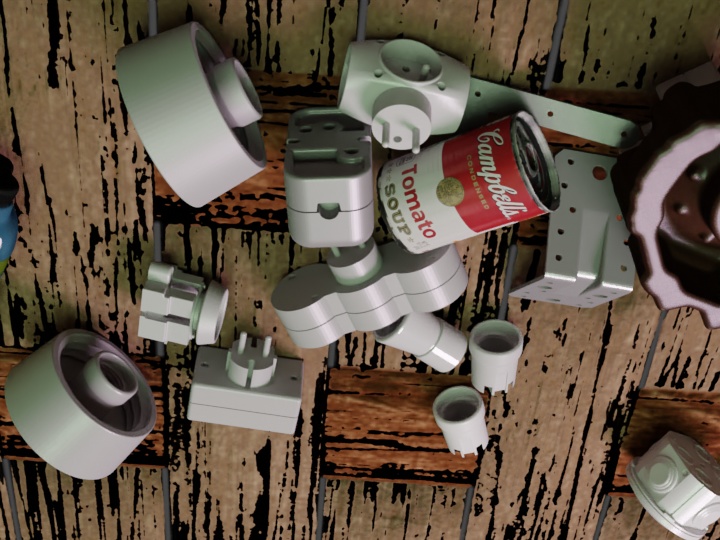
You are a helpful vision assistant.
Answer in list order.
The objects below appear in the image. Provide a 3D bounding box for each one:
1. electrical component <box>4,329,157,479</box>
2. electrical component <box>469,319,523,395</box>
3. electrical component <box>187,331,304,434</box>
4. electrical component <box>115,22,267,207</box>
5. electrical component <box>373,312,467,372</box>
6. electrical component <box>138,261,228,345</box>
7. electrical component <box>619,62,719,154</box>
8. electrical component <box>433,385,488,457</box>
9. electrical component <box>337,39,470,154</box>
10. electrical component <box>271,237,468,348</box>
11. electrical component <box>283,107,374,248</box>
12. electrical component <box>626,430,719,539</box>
[{"bbox_3d":[-0.200,0.093,0.797,0.060,0.108,0.108,-40,117,17],"label":"electrical component"},{"bbox_3d":[0.103,0.067,0.818,0.040,0.040,0.046,-1,130,1],"label":"electrical component"},{"bbox_3d":[-0.084,0.077,0.820,0.083,0.047,0.075,9,125,-7],"label":"electrical component"},{"bbox_3d":[-0.095,-0.100,0.661,0.060,0.108,0.108,-24,122,9],"label":"electrical component"},{"bbox_3d":[0.048,0.048,0.804,0.065,0.044,0.044,33,119,-26],"label":"electrical component"},{"bbox_3d":[-0.128,0.027,0.786,0.055,0.048,0.066,13,125,0],"label":"electrical component"},{"bbox_3d":[0.210,-0.085,0.705,0.077,0.047,0.065,-24,122,16],"label":"electrical component"},{"bbox_3d":[0.082,0.122,0.857,0.040,0.040,0.046,-12,131,8],"label":"electrical component"},{"bbox_3d":[0.027,-0.103,0.672,0.077,0.079,0.044,10,139,-7],"label":"electrical component"},{"bbox_3d":[0.000,0.000,0.762,0.138,0.052,0.073,-18,123,13],"label":"electrical component"},{"bbox_3d":[-0.019,-0.058,0.694,0.054,0.095,0.059,-2,125,1],"label":"electrical component"},{"bbox_3d":[0.260,0.173,0.870,0.080,0.080,0.051,31,114,-20],"label":"electrical component"}]
